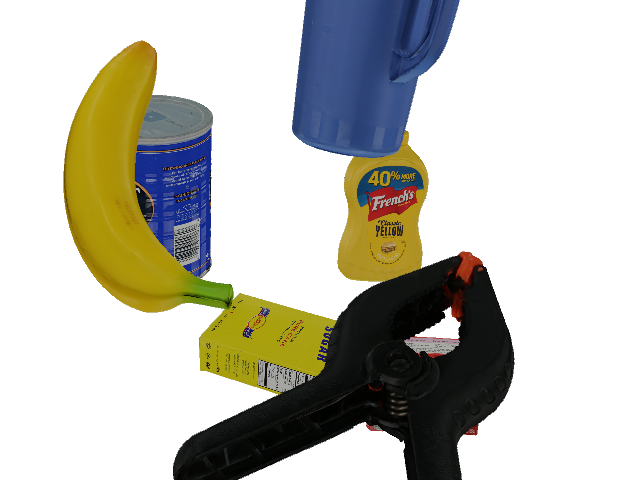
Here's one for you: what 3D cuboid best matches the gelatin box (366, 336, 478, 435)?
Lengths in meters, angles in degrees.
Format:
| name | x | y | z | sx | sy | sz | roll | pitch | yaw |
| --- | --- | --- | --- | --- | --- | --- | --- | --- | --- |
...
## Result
| name | x | y | z | sx | sy | sz | roll | pitch | yaw |
| --- | --- | --- | --- | --- | --- | --- | --- | --- | --- |
| gelatin box | 0.082 | 0.114 | 0.836 | 0.089 | 0.073 | 0.030 | 3 | 24 | -1 |

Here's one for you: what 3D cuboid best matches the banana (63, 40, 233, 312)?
| name | x | y | z | sx | sy | sz | roll | pitch | yaw |
| --- | --- | --- | --- | --- | --- | --- | --- | --- | --- |
| banana | -0.103 | -0.031 | 0.567 | 0.069 | 0.198 | 0.037 | -10 | -37 | -16 |

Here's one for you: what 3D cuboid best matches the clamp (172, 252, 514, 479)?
| name | x | y | z | sx | sy | sz | roll | pitch | yaw |
| --- | --- | --- | --- | --- | --- | --- | --- | --- | --- |
| clamp | 0.037 | 0.069 | 0.433 | 0.120 | 0.039 | 0.171 | 31 | 51 | 22 |

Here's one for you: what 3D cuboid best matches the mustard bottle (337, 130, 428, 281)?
| name | x | y | z | sx | sy | sz | roll | pitch | yaw |
| --- | --- | --- | --- | --- | --- | --- | --- | --- | --- |
| mustard bottle | 0.074 | -0.051 | 1.215 | 0.096 | 0.192 | 0.058 | -1 | 17 | -14 |

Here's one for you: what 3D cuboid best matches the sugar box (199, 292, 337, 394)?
| name | x | y | z | sx | sy | sz | roll | pitch | yaw |
| --- | --- | --- | --- | --- | --- | --- | --- | --- | --- |
| sugar box | -0.018 | 0.109 | 1.021 | 0.176 | 0.048 | 0.093 | 12 | 31 | 18 |

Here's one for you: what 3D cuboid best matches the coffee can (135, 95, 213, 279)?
| name | x | y | z | sx | sy | sz | roll | pitch | yaw |
| --- | --- | --- | --- | --- | --- | --- | --- | --- | --- |
| coffee can | -0.144 | -0.042 | 0.917 | 0.103 | 0.140 | 0.103 | 2 | 27 | -1 |

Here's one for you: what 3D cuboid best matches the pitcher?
| name | x | y | z | sx | sy | sz | roll | pitch | yaw |
| --- | --- | --- | --- | --- | --- | --- | --- | --- | --- |
| pitcher | 0.050 | -0.202 | 0.993 | 0.145 | 0.243 | 0.149 | 11 | 16 | 3 |
